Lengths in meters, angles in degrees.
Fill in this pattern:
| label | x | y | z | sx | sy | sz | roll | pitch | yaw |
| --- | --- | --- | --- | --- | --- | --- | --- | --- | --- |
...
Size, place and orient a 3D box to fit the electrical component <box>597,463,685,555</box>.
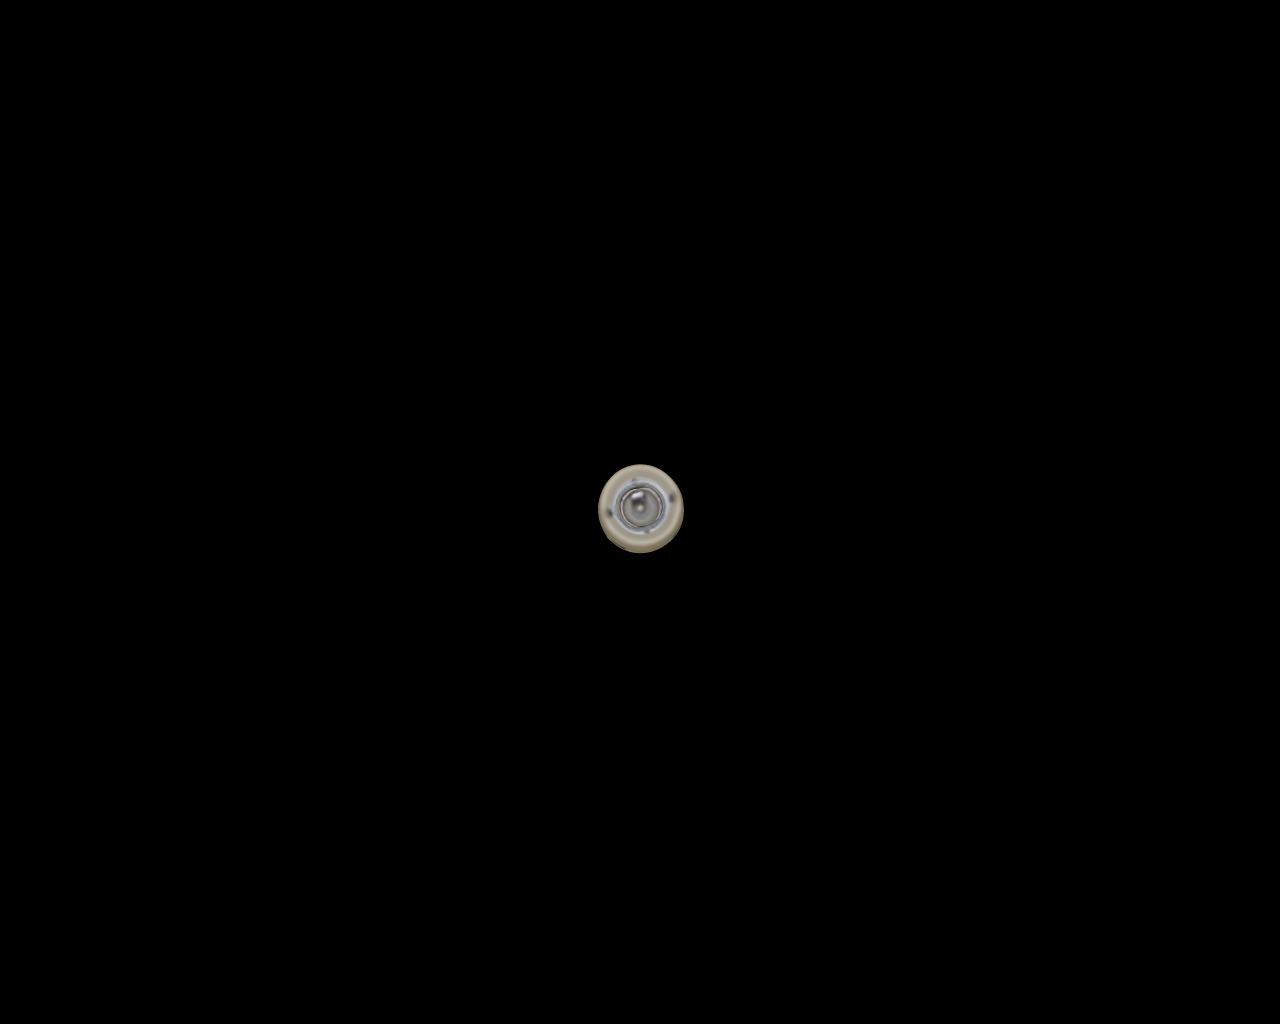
| label | x | y | z | sx | sy | sz | roll | pitch | yaw |
| --- | --- | --- | --- | --- | --- | --- | --- | --- | --- |
| electrical component | 0.001 | -0.003 | 0.650 | 0.055 | 0.055 | 0.047 | 0 | -4 | 0 |
